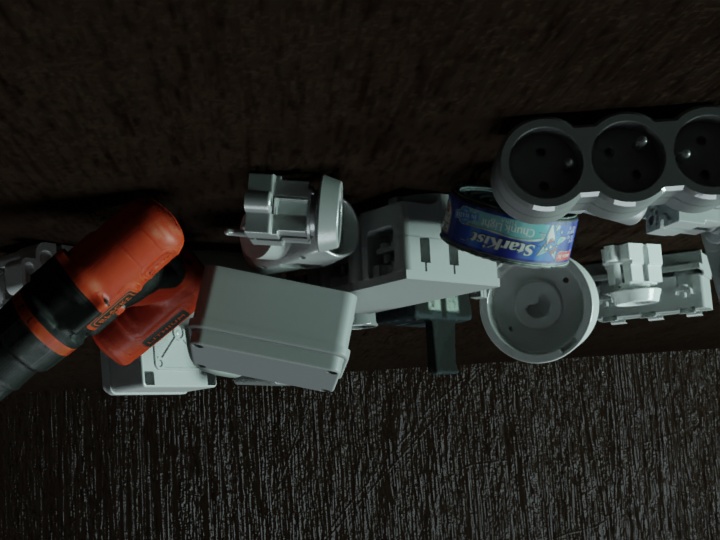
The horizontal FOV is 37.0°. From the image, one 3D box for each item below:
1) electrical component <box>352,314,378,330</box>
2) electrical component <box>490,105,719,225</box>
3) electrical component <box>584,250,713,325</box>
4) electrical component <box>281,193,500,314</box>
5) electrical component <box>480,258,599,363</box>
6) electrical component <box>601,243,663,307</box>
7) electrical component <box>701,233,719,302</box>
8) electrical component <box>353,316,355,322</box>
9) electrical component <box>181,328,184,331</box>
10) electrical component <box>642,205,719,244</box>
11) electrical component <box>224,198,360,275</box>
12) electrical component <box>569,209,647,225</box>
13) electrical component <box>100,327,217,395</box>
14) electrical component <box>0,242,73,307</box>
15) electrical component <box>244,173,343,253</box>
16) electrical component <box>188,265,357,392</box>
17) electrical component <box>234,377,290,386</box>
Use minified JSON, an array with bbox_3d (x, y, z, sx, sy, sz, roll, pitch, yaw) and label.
[{"bbox_3d":[-0.005,0.025,1.030,0.108,0.060,0.108,-4,171,-1],"label":"electrical component"},{"bbox_3d":[0.142,-0.054,0.601,0.138,0.052,0.073,-4,171,1],"label":"electrical component"},{"bbox_3d":[0.303,0.020,1.128,0.121,0.063,0.079,-8,170,27],"label":"electrical component"},{"bbox_3d":[0.018,-0.010,0.797,0.089,0.061,0.150,5,167,-38],"label":"electrical component"},{"bbox_3d":[0.175,0.033,1.022,0.108,0.108,0.060,-8,176,25],"label":"electrical component"},{"bbox_3d":[0.264,0.005,1.035,0.066,0.055,0.048,1,170,-31],"label":"electrical component"},{"bbox_3d":[0.309,-0.012,0.806,0.100,0.099,0.048,-1,158,-20],"label":"electrical component"},{"bbox_3d":[-0.052,0.033,0.952,0.054,0.059,0.095,29,-174,-42],"label":"electrical component"},{"bbox_3d":[-0.138,0.026,0.984,0.058,0.057,0.078,-6,171,12],"label":"electrical component"},{"bbox_3d":[0.232,-0.044,0.737,0.055,0.048,0.066,6,169,-13],"label":"electrical component"},{"bbox_3d":[-0.055,-0.025,0.732,0.079,0.043,0.077,4,168,-45],"label":"electrical component"},{"bbox_3d":[0.139,-0.051,0.660,0.065,0.044,0.044,3,170,-13],"label":"electrical component"},{"bbox_3d":[-0.197,0.065,1.047,0.056,0.108,0.109,-12,168,31],"label":"electrical component"},{"bbox_3d":[-0.253,0.011,0.837,0.057,0.058,0.078,-12,169,29],"label":"electrical component"},{"bbox_3d":[-0.040,-0.036,0.666,0.055,0.048,0.066,3,172,2],"label":"electrical component"},{"bbox_3d":[-0.063,0.044,0.773,0.113,0.057,0.078,11,161,-2],"label":"electrical component"},{"bbox_3d":[-0.080,0.062,1.080,0.056,0.108,0.109,-5,172,22],"label":"electrical component"}]
